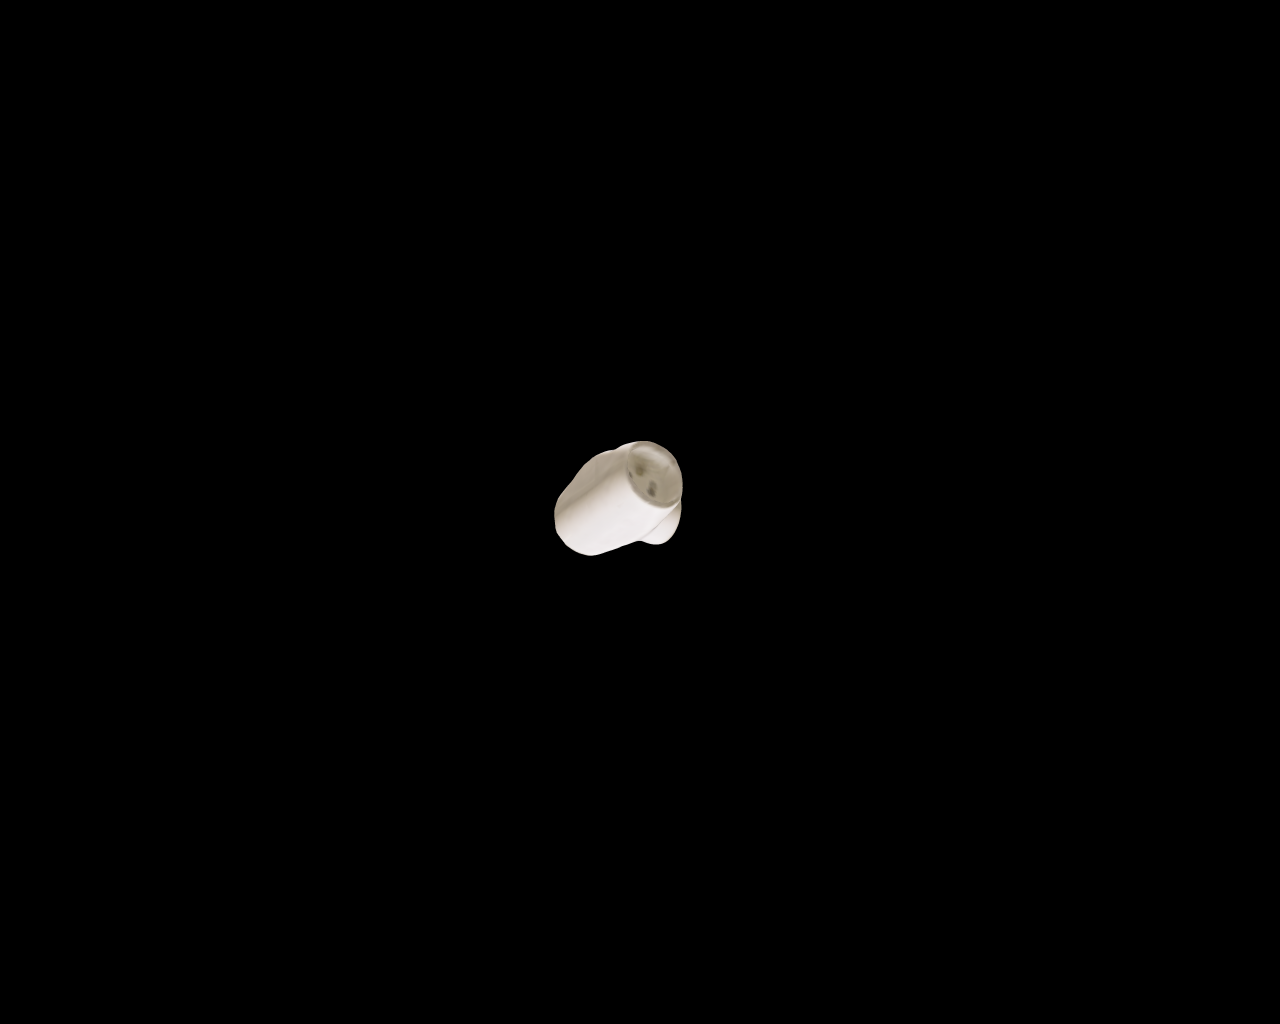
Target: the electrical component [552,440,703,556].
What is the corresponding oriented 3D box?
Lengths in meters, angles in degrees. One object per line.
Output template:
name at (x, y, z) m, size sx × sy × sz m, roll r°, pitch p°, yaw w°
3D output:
electrical component at (0.001, -0.003, 0.650) m, size 0.079 × 0.044 × 0.077 m, roll 19°, pitch -34°, yaw -31°
